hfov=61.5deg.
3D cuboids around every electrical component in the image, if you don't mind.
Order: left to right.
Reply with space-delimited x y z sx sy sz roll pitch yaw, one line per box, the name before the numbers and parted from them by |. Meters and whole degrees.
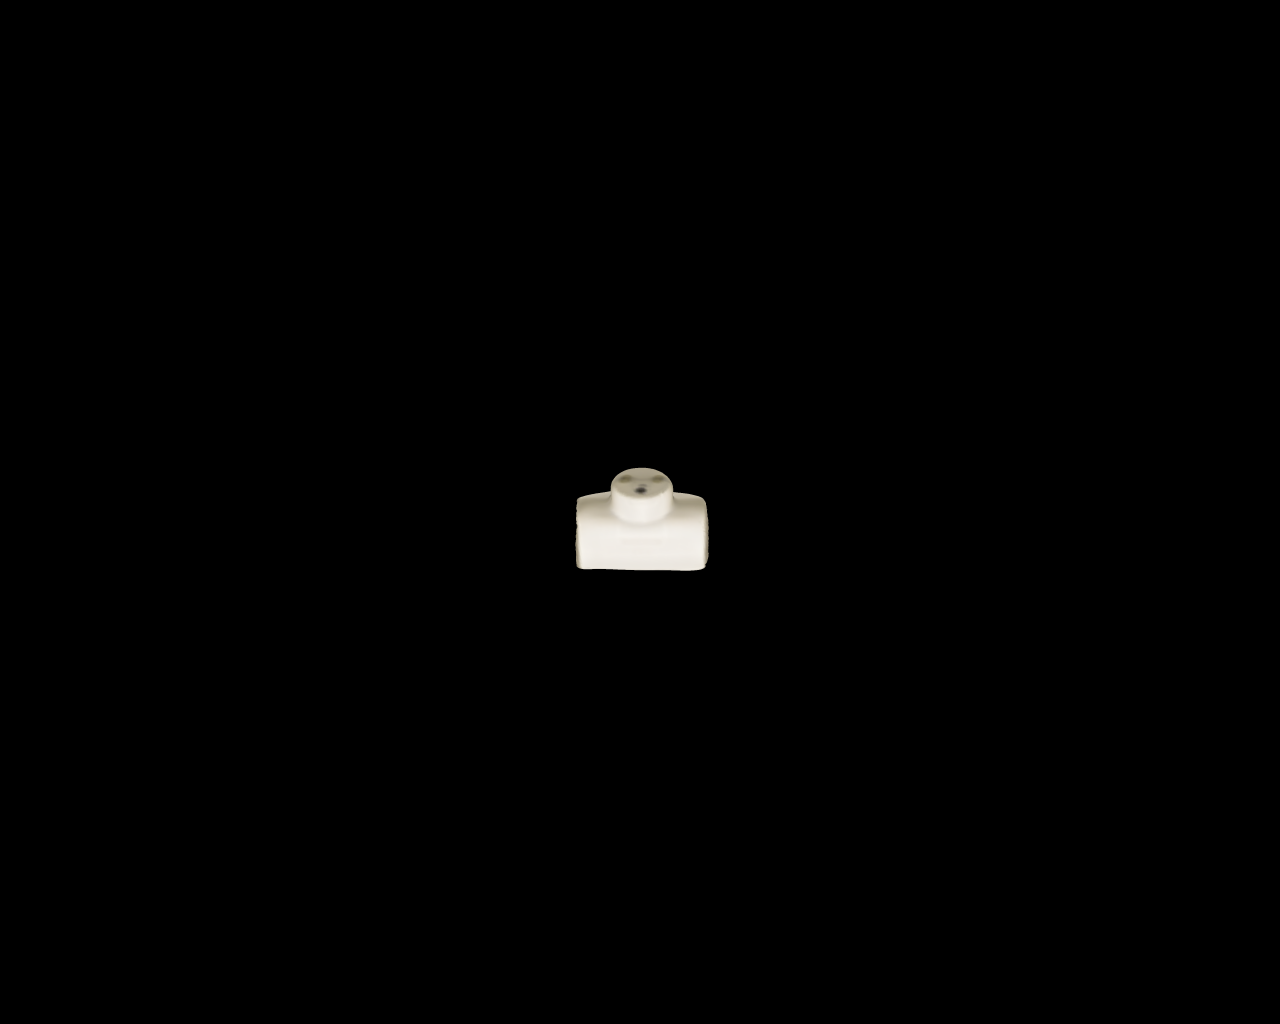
electrical component | 0.001 -0.003 0.650 0.077 0.079 0.043 0 32 0
